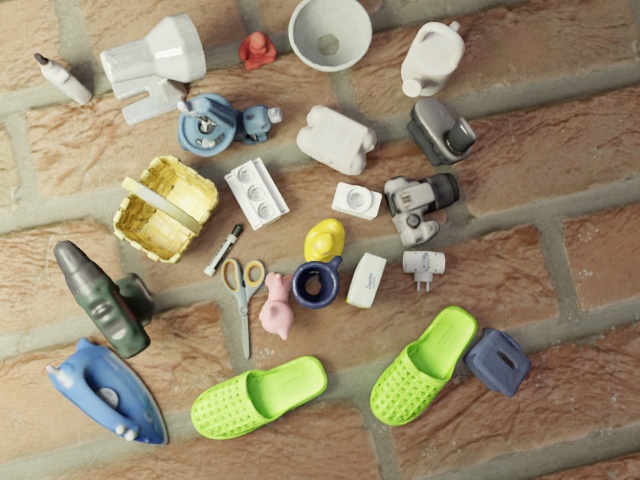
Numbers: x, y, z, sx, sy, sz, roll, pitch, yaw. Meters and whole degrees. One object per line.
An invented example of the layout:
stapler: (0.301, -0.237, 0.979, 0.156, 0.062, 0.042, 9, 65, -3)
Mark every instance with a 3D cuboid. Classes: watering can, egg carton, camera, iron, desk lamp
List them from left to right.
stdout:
iron: (-0.390, 0.303, 1.056, 0.258, 0.141, 0.119, 41, 85, 2)
desk lamp: (-0.310, -0.319, 1.080, 0.203, 0.213, 0.118, -24, 86, -4)
egg carton: (0.033, -0.200, 1.154, 0.150, 0.069, 0.107, 26, 84, 0)
camera: (0.211, -0.071, 1.134, 0.137, 0.100, 0.143, -19, 86, -4)
watering can: (0.222, -0.353, 1.113, 0.101, 0.194, 0.173, 12, 84, -1)

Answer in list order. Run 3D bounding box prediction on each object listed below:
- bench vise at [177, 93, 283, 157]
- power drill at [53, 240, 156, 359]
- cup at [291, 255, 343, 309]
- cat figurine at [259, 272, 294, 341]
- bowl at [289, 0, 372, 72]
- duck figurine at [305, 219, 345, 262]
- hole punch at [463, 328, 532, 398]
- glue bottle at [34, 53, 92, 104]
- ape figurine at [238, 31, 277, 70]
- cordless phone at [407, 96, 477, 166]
bench vise: (-0.181, -0.238, 1.074, 0.207, 0.219, 0.121, -28, 86, -4)
power drill: (-0.378, 0.106, 1.040, 0.075, 0.208, 0.229, -35, 87, -5)
cup: (-0.001, 0.077, 1.115, 0.091, 0.095, 0.118, 41, 85, 2)
cat figurine: (-0.081, 0.125, 1.096, 0.067, 0.117, 0.128, 4, 85, -1)
bowl: (0.021, -0.414, 1.171, 0.167, 0.074, 0.167, 0, 85, -2)
duck figurine: (0.010, 0.004, 1.126, 0.077, 0.086, 0.104, 30, 84, 1)
hole punch: (0.350, 0.236, 1.116, 0.108, 0.091, 0.101, 44, 85, 2)
glue bottle: (-0.499, -0.316, 1.092, 0.078, 0.173, 0.037, 35, 85, 2)
ape figurine: (-0.125, -0.390, 1.154, 0.078, 0.092, 0.076, 18, 84, 0)
cordless phone: (0.246, -0.225, 1.107, 0.094, 0.185, 0.147, -38, 87, -5)
